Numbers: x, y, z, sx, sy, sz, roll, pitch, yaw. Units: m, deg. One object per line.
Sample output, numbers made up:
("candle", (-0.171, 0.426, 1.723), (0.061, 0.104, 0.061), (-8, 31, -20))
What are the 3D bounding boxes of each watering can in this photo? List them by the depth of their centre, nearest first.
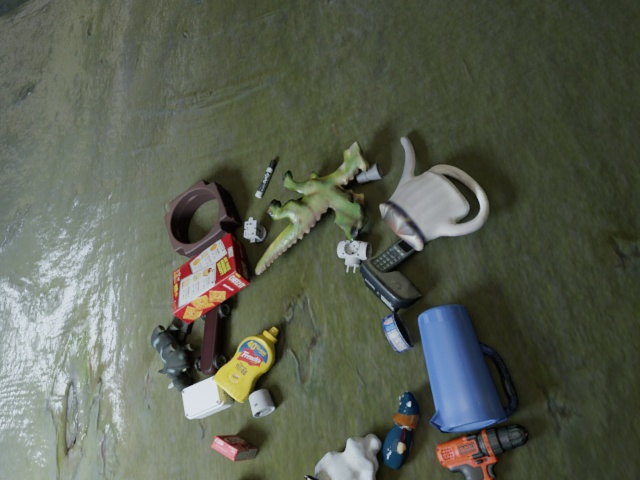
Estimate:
("watering can", (0.238, -0.112, 1.237), (0.225, 0.102, 0.354), (-35, 50, -7))

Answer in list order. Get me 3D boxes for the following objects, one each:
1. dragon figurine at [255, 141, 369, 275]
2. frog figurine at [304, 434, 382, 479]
("dragon figurine", (0.004, -0.066, 1.317), (0.244, 0.413, 0.121), (17, -10, 33))
("frog figurine", (0.066, 0.486, 1.091), (0.137, 0.121, 0.162), (0, 33, 49))
